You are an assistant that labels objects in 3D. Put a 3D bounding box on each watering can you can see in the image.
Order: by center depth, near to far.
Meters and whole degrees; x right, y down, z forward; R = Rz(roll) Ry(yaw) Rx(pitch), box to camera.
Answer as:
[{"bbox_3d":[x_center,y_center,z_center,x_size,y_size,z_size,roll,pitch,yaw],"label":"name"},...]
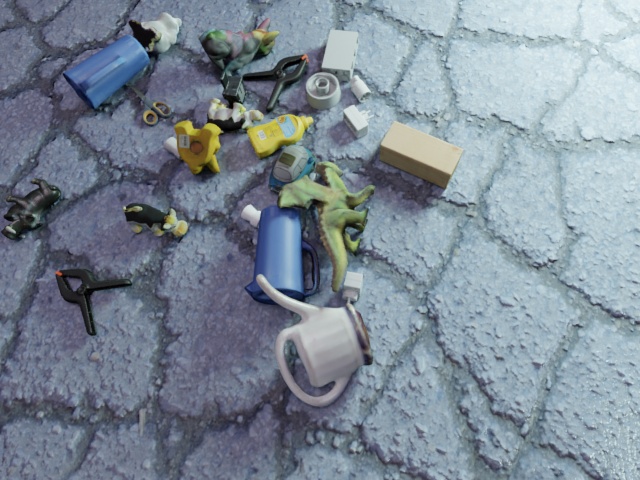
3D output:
[{"bbox_3d":[-0.005,0.214,1.202,0.225,0.104,0.346,-20,96,-12],"label":"watering can"}]

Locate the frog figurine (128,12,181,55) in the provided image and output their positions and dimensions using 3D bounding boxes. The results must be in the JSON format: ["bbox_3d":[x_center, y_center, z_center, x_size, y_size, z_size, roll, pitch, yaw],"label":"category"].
[{"bbox_3d":[-0.529,-0.678,1.689,0.137,0.120,0.163,10,33,17],"label":"frog figurine"}]

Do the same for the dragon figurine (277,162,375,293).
[{"bbox_3d":[0.004,-0.067,1.322,0.243,0.119,0.420,20,47,5],"label":"dragon figurine"}]
